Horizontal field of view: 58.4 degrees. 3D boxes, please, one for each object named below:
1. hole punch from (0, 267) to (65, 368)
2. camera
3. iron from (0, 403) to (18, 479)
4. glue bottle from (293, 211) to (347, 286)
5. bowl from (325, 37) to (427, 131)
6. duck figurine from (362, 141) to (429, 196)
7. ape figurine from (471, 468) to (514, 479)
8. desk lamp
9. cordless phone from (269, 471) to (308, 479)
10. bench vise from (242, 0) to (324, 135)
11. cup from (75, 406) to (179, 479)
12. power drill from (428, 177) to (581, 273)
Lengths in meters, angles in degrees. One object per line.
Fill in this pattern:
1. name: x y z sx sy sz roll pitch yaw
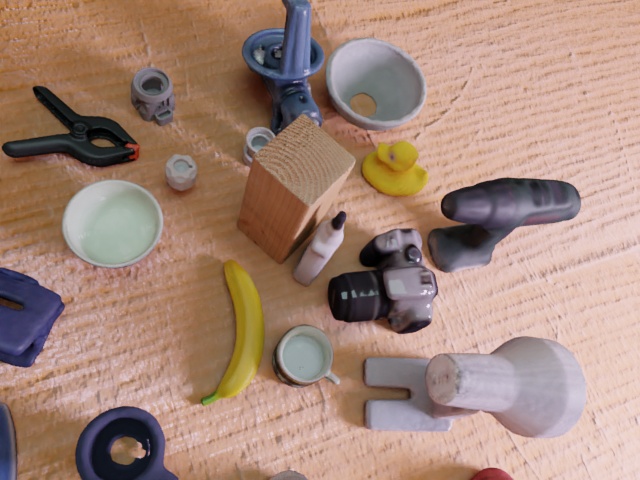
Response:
1. hole punch: -0.372 0.084 0.672 0.109 0.091 0.101 22 65 -5
2. camera: 0.083 0.057 0.795 0.137 0.100 0.143 -4 70 -16
3. iron: -0.383 0.284 0.562 0.119 0.141 0.258 15 66 -8
4. glue bottle: 0.007 0.003 0.757 0.037 0.173 0.078 30 65 -1
5. bowl: 0.082 -0.239 0.927 0.168 0.074 0.167 5 68 -12
6. duck figurine: 0.124 -0.117 0.883 0.104 0.086 0.077 21 65 -5
7. ape figurine: 0.232 0.331 0.729 0.078 0.092 0.076 29 65 -1
8. desk lamp: 0.180 0.185 0.706 0.203 0.213 0.118 4 68 -13
9. cordless phone: -0.047 0.320 0.610 0.148 0.185 0.094 -36 81 -24
10. bench vise: -0.028 -0.253 0.824 0.122 0.219 0.207 -33 80 -23
11. cup: -0.209 0.246 0.647 0.118 0.095 0.092 33 65 0
12. power drill: 0.237 -0.024 0.807 0.230 0.208 0.075 -10 71 -18
